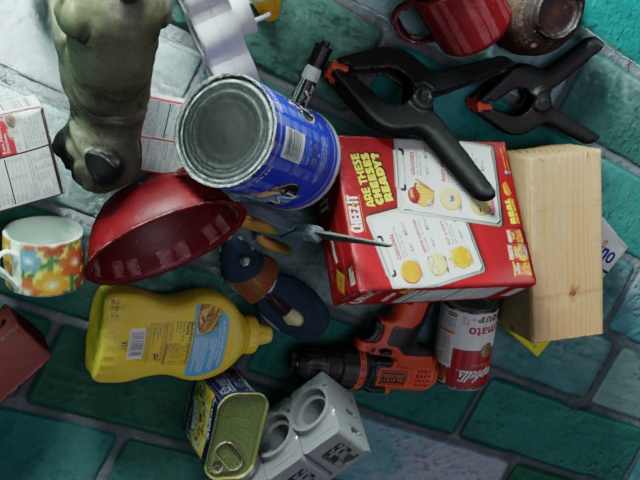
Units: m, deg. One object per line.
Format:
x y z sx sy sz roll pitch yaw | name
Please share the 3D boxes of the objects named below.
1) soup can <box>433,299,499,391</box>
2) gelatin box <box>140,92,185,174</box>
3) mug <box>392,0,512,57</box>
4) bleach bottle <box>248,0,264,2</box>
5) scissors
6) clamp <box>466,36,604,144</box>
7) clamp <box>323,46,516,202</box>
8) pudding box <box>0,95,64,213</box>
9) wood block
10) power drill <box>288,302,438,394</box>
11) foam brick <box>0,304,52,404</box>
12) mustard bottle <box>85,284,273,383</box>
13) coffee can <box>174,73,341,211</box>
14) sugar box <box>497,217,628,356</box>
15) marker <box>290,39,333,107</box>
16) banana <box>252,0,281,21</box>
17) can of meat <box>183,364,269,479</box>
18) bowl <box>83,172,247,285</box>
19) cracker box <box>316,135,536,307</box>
0.169 0.116 1.246 0.068 0.069 0.102 -5 113 -26 | soup can
-0.140 -0.098 1.015 0.089 0.030 0.073 7 106 -29 | gelatin box
0.130 -0.233 1.068 0.117 0.093 0.081 -25 131 18 | mug
0.009 -0.253 0.948 0.250 0.103 0.068 -23 149 -35 | bleach bottle
-0.007 0.001 1.045 0.016 0.202 0.096 -64 151 -18 | scissors
0.245 -0.150 1.185 0.171 0.039 0.120 -17 106 -14 | clamp
0.103 -0.131 1.085 0.209 0.036 0.164 10 72 -18 | clamp
-0.292 -0.070 0.943 0.113 0.039 0.090 -17 118 -19 | pudding box
0.256 0.001 1.194 0.090 0.090 0.206 -6 101 -14 | wood block
0.066 0.081 1.186 0.184 0.057 0.188 7 110 -28 | power drill
-0.302 0.110 1.007 0.078 0.053 0.051 -42 123 -6 | foam brick
-0.137 0.095 1.084 0.191 0.058 0.096 3 107 -28 | mustard bottle
-0.054 -0.087 0.985 0.103 0.103 0.140 -60 155 7 | coffee can
0.284 0.045 1.288 0.176 0.048 0.093 -49 122 1 | sugar box
-0.019 -0.143 1.065 0.020 0.020 0.121 19 101 -32 | marker
-0.042 -0.301 0.973 0.069 0.037 0.198 8 107 -30 | banana
-0.103 0.188 1.126 0.057 0.084 0.102 4 109 -29 | can of meat
-0.153 -0.018 0.999 0.162 0.162 0.055 -19 75 -19 | bowl
0.106 -0.019 1.107 0.213 0.072 0.164 -1 72 -26 | cracker box
